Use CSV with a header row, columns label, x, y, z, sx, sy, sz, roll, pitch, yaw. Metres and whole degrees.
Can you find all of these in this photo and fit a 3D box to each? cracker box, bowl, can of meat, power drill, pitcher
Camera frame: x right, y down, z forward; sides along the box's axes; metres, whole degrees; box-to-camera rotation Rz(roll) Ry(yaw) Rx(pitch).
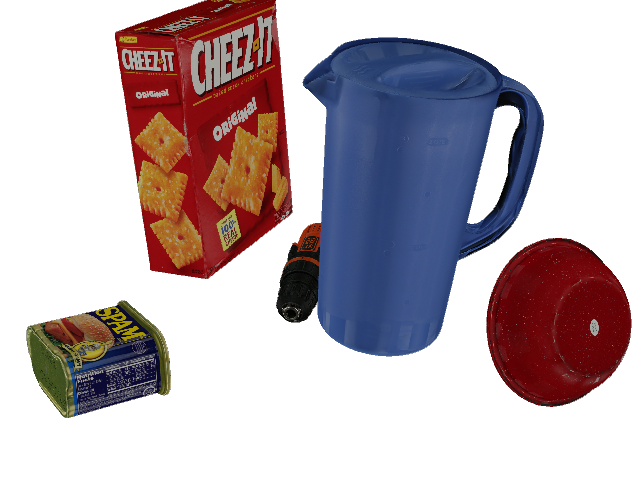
label,x,y,z,sx,sy,sz,roll,pitch,yaw
cracker box,-0.094,-0.096,0.950,0.072,0.214,0.164,8,25,26
bowl,0.236,0.079,0.995,0.161,0.162,0.055,0,1,-27
can of meat,-0.179,0.094,0.853,0.083,0.057,0.102,-13,23,-29
power drill,0.050,0.035,1.198,0.188,0.057,0.184,1,29,11
pitcher,0.072,-0.031,0.860,0.149,0.243,0.144,27,35,33
